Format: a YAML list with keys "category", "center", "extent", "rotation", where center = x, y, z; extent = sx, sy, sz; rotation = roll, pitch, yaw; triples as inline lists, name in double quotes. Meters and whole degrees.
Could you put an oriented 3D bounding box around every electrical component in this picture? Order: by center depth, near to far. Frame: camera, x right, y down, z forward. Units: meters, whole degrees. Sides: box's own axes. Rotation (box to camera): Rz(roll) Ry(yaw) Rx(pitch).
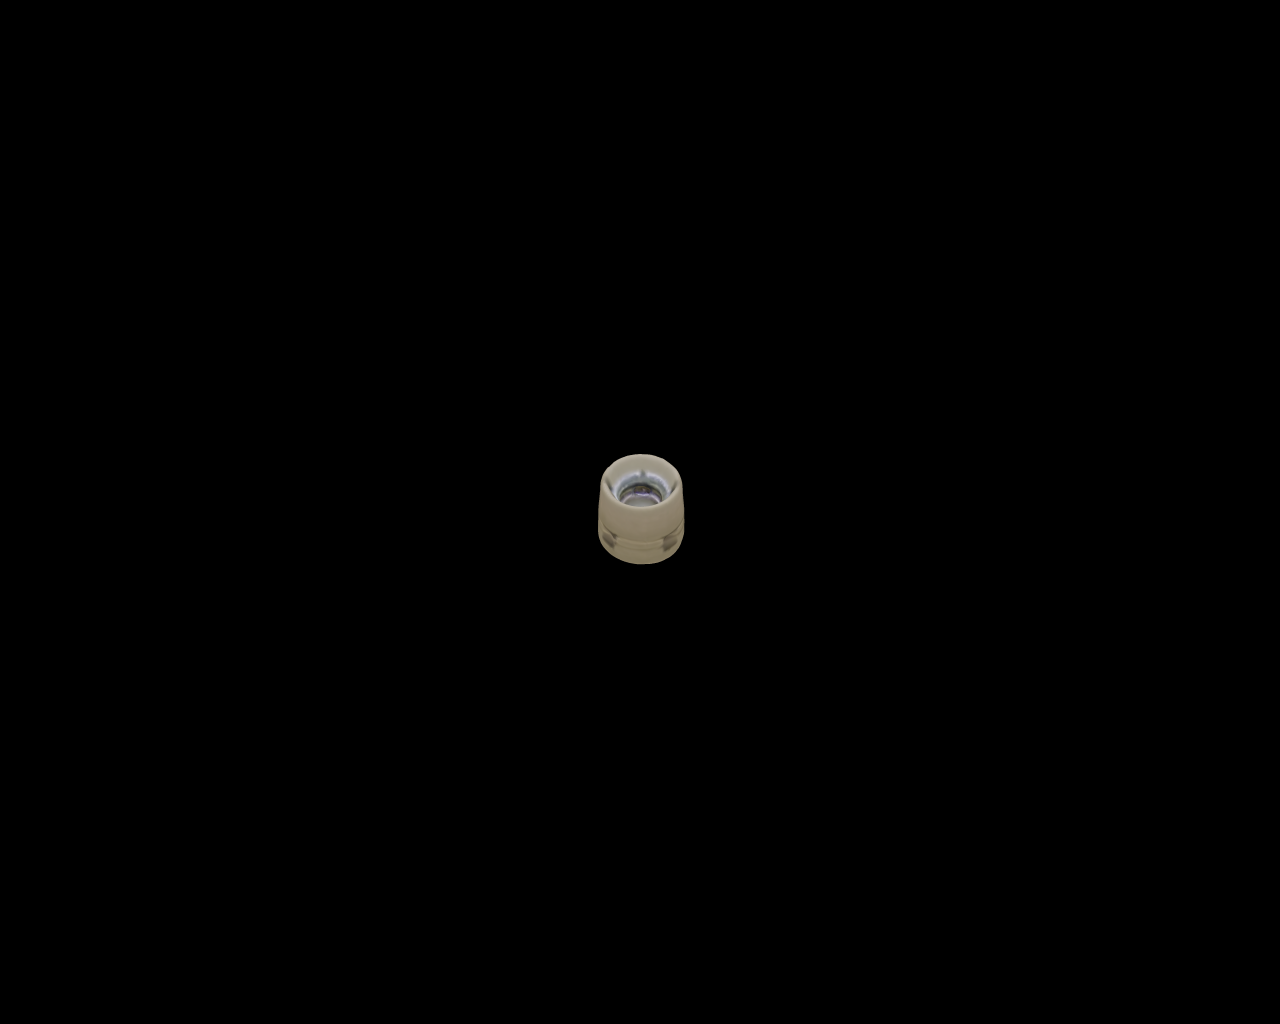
- category: "electrical component"
  center: [0.001, -0.003, 0.650]
  extent: [0.055, 0.055, 0.047]
  rotation: [0, -44, 0]
